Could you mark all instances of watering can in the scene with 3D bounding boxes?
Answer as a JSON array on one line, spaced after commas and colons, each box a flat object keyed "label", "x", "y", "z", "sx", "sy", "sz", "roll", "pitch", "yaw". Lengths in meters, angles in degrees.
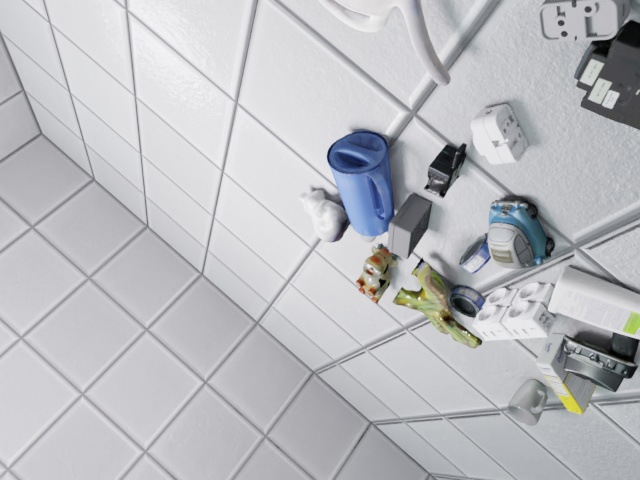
[{"label": "watering can", "x": 0.095, "y": -0.398, "z": 0.774, "sx": 0.349, "sy": 0.105, "sz": 0.220, "roll": 40, "pitch": 153, "yaw": 7}]

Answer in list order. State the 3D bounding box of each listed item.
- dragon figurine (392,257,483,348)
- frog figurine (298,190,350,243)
[{"label": "dragon figurine", "x": 0.308, "y": 0.169, "z": 1.276, "sx": 0.244, "sy": 0.123, "sz": 0.406, "roll": 40, "pitch": 173, "yaw": 9}, {"label": "frog figurine", "x": 0.004, "y": -0.070, "z": 1.389, "sx": 0.160, "sy": 0.123, "sz": 0.136, "roll": 27, "pitch": 171, "yaw": 5}]
